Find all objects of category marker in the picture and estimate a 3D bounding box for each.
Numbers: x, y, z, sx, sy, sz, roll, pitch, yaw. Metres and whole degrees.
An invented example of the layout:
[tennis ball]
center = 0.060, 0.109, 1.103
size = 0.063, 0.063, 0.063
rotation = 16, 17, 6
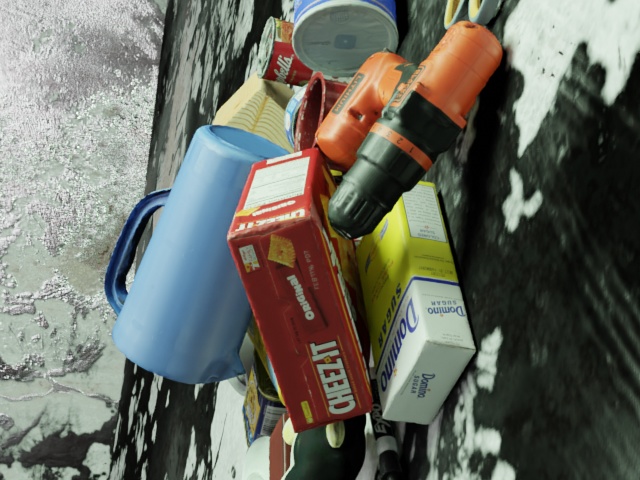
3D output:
[marker]
center = 0.051, 0.152, 0.873
size = 0.121, 0.020, 0.020
rotation = -100, 25, -52

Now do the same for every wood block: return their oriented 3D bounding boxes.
[wood block]
center = -0.065, -0.128, 1.225
size = 0.091, 0.090, 0.206
rotation = -45, 13, 11

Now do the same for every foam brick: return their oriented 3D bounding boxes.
[foam brick]
center = -0.018, 0.215, 1.024
size = 0.051, 0.053, 0.078
rotation = 115, 160, -45

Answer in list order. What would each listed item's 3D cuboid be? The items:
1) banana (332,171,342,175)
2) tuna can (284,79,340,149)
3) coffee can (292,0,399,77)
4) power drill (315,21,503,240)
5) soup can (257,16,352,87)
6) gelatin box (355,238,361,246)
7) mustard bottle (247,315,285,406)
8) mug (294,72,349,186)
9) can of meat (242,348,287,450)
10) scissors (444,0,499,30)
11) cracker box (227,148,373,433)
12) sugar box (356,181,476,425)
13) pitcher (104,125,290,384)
[banana]
center = 0.000, -0.024, 1.149
size = 0.069, 0.037, 0.198
rotation = 86, -168, -82
[tuna can]
center = 0.008, -0.117, 1.073
size = 0.034, 0.086, 0.086
rotation = -127, 48, -68
[coffee can]
center = 0.025, -0.248, 1.063
size = 0.103, 0.102, 0.140
rotation = 121, 155, -53
[power drill]
center = 0.053, -0.087, 0.846
size = 0.184, 0.057, 0.188
rotation = -52, 17, -2
[soup can]
center = -0.012, -0.200, 1.168
size = 0.069, 0.102, 0.068
rotation = -170, 90, -75
[gelatin box]
center = 0.024, 0.036, 1.025
size = 0.073, 0.030, 0.089
rotation = -133, 55, -73
[mustard bottle]
center = -0.030, 0.114, 1.084
size = 0.192, 0.058, 0.096
rotation = -122, 30, -54
[mug]
center = 0.024, -0.096, 1.010
size = 0.093, 0.081, 0.117
rotation = -97, 22, -47
[can of meat]
center = -0.050, 0.176, 1.161
size = 0.102, 0.057, 0.084
rotation = -106, 28, -60
[scissors]
center = 0.137, -0.251, 0.816
size = 0.096, 0.016, 0.202
rotation = -108, 31, -60
[cracker box]
center = -0.008, 0.030, 0.867
size = 0.213, 0.072, 0.164
rotation = -86, -21, -72
[sugar box]
center = 0.069, 0.044, 0.825
size = 0.176, 0.048, 0.093
rotation = -95, 20, -46
[pitcher]
center = -0.119, 0.008, 1.073
size = 0.145, 0.149, 0.243
rotation = -121, 50, -65
